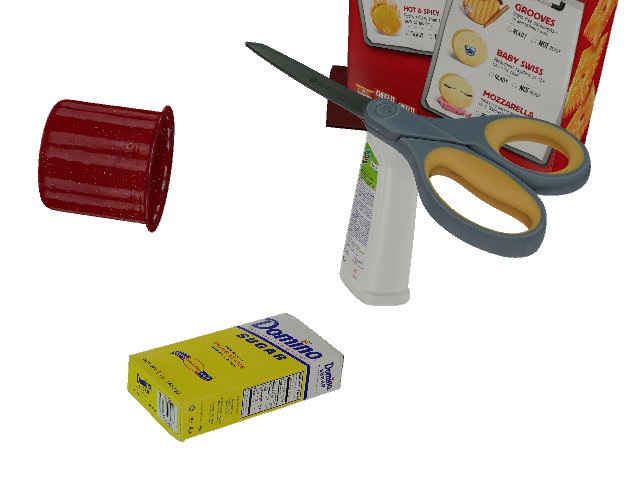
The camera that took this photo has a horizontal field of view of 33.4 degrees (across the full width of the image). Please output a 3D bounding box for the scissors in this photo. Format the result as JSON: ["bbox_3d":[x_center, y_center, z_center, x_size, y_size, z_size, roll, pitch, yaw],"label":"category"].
[{"bbox_3d":[0.053,-0.064,0.541,0.096,0.016,0.202,-24,51,-23],"label":"scissors"}]

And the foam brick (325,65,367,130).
[{"bbox_3d":[0.045,-0.128,0.973,0.078,0.051,0.053,6,16,4],"label":"foam brick"}]

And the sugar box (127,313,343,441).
[{"bbox_3d":[-0.075,0.119,0.968,0.175,0.048,0.093,-16,34,-35],"label":"sugar box"}]

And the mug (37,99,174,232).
[{"bbox_3d":[-0.154,-0.061,0.787,0.081,0.093,0.117,8,17,0],"label":"mug"}]

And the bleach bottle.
[{"bbox_3d":[0.078,-0.057,1.236,0.068,0.251,0.103,-1,22,-22],"label":"bleach bottle"}]

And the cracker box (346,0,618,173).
[{"bbox_3d":[0.104,-0.158,0.690,0.164,0.214,0.072,24,48,23],"label":"cracker box"}]
